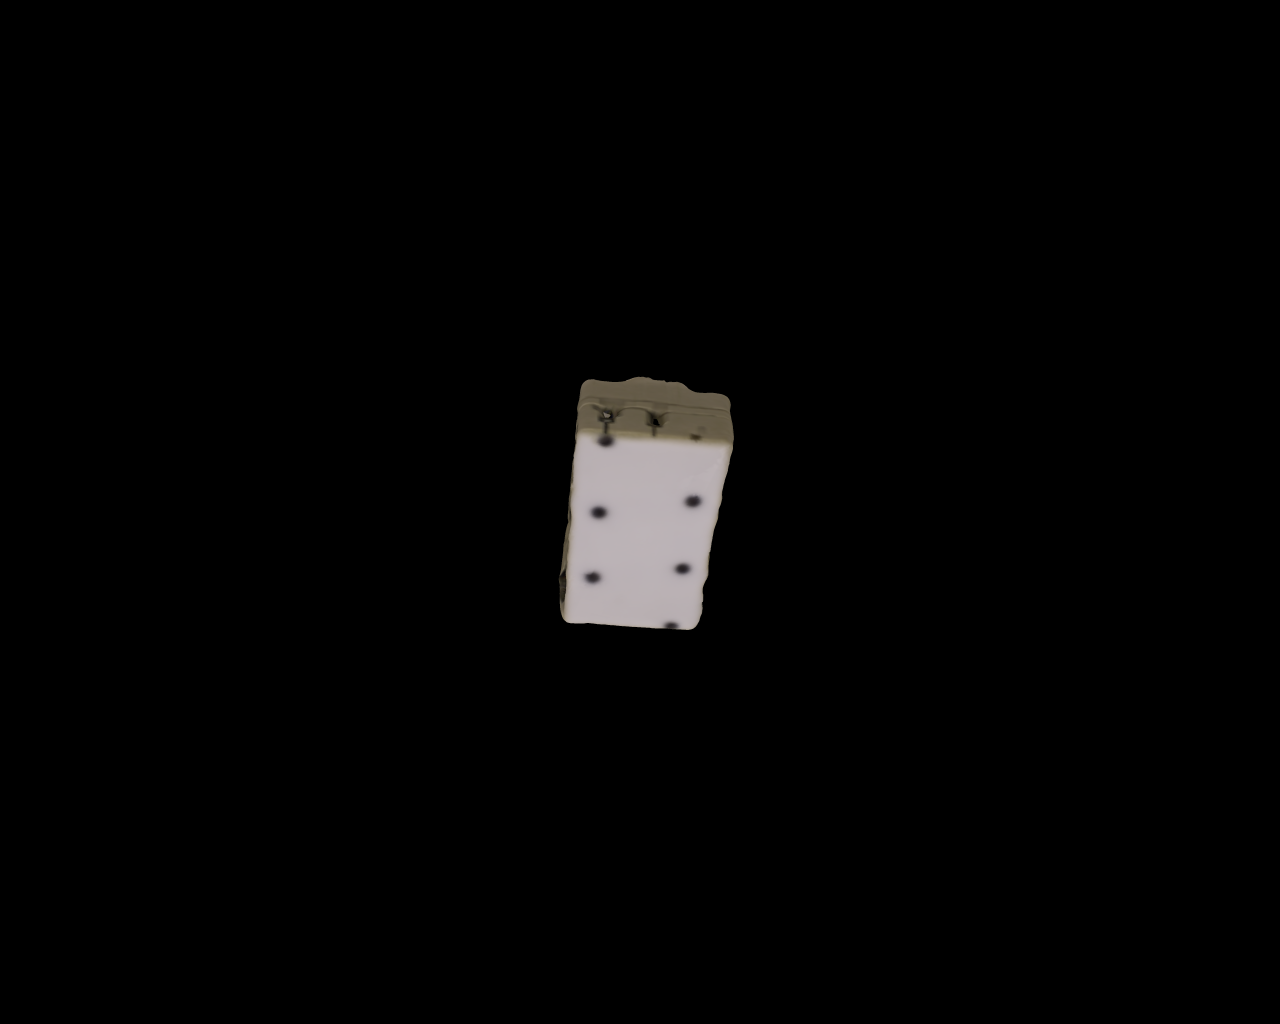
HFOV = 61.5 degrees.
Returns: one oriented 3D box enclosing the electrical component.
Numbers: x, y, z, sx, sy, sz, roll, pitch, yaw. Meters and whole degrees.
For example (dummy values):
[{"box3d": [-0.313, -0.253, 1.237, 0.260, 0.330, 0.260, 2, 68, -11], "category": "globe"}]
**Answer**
[{"box3d": [0.001, -0.003, 0.650, 0.089, 0.150, 0.062, 5, 40, -4], "category": "electrical component"}]
